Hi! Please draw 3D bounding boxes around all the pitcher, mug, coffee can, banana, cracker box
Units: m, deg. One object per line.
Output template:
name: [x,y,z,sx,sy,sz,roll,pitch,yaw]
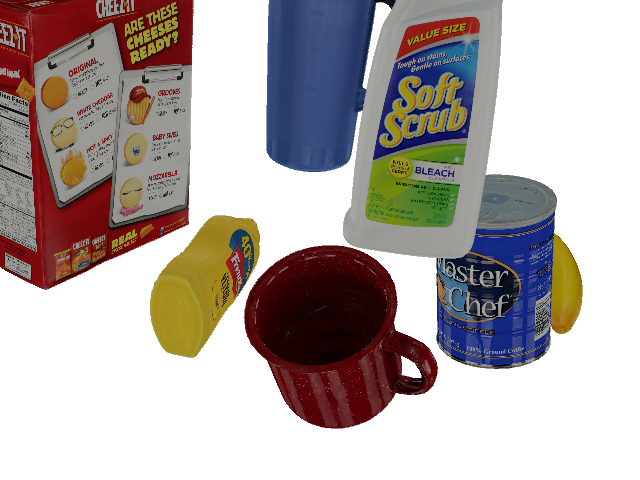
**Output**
pitcher: [0.006,-0.209,1.289,0.144,0.243,0.149,-9,30,-27]
mug: [0.018,0.066,0.660,0.117,0.093,0.081,13,-35,22]
coffee can: [0.152,0.026,0.932,0.103,0.140,0.103,-3,25,1]
banana: [0.231,0.026,1.116,0.069,0.037,0.198,-30,38,-1]
cracker box: [-0.177,-0.092,0.824,0.072,0.214,0.163,20,30,31]

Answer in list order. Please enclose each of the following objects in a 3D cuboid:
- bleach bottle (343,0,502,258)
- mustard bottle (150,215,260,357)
bleach bottle: [0.073,-0.114,0.753,0.102,0.251,0.068,7,26,10]
mustard bottle: [-0.107,0.029,1.088,0.058,0.096,0.191,9,32,16]
